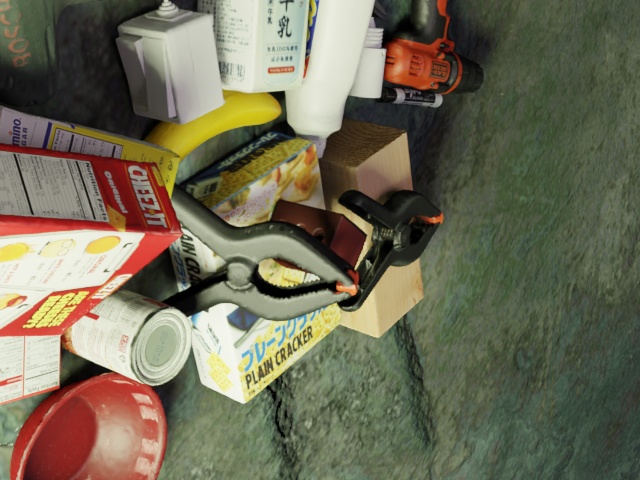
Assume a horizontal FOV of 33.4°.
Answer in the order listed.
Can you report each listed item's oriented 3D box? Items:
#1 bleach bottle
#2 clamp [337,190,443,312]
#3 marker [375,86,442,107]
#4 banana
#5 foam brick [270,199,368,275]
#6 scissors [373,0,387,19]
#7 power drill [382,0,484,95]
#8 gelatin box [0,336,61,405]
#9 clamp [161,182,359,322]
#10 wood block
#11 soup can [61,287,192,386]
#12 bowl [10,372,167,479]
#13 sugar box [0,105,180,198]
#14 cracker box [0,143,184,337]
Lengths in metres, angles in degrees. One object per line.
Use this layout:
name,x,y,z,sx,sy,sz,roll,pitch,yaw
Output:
bleach bottle,0.009,-0.194,0.998,0.068,0.103,0.251,-3,117,-23
clamp,0.067,-0.014,1.060,0.171,0.039,0.120,-36,135,-47
marker,0.100,-0.163,1.214,0.120,0.020,0.020,-5,107,-51
banana,-0.104,-0.099,0.962,0.197,0.037,0.070,-40,153,-35
foam brick,-0.006,0.001,0.974,0.051,0.078,0.053,36,72,-51
scissors,0.008,-0.259,1.060,0.096,0.016,0.201,-57,140,-19
power drill,0.143,-0.258,1.202,0.184,0.057,0.188,-2,104,-52
gelatin box,-0.243,0.083,0.849,0.073,0.030,0.089,-13,112,-52
clamp,-0.074,0.031,0.921,0.036,0.210,0.165,-76,-179,-61
wood block,0.042,-0.014,1.136,0.090,0.090,0.206,-38,131,-39
soup can,-0.165,0.075,0.889,0.068,0.102,0.068,-23,120,-47
bowl,-0.207,0.183,0.912,0.161,0.055,0.162,-24,121,-46
sugar box,-0.198,-0.068,0.798,0.175,0.093,0.048,8,96,-53
cracker box,-0.228,0.003,0.719,0.213,0.164,0.072,3,59,-49
